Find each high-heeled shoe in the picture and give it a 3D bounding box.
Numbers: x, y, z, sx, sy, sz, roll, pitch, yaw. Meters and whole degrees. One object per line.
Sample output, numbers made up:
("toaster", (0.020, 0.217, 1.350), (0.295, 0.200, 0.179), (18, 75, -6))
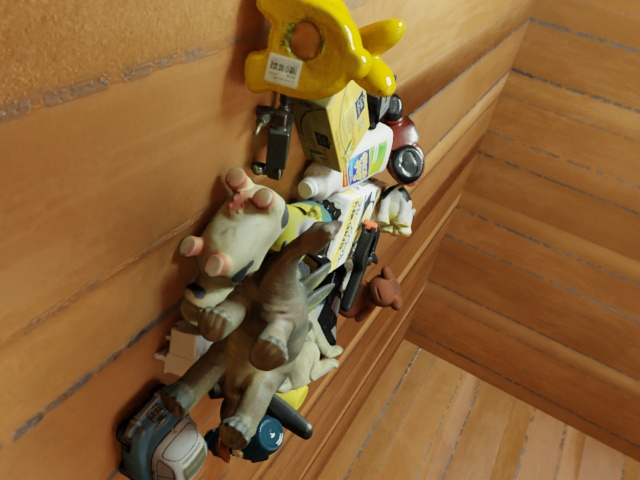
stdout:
("high-heeled shoe", (0.005, 0.148, 1.187), (0.145, 0.086, 0.248), (-84, -172, -49))

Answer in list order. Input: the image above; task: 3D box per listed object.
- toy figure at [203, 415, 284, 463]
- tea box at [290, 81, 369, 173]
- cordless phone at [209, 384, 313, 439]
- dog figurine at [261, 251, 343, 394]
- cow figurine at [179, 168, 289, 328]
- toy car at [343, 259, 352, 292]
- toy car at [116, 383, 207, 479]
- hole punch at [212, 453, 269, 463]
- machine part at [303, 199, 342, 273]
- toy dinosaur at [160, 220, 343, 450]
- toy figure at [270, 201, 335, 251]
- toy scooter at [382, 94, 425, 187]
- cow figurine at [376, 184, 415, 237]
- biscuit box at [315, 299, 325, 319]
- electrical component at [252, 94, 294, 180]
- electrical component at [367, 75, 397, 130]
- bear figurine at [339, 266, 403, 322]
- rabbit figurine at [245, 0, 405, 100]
("toy figure", (-0.113, 0.280, 0.753), (0.064, 0.058, 0.154), (3, 158, -42))
("tea box", (0.016, -0.182, 0.761), (0.098, 0.068, 0.169), (-60, 161, -13))
("cordless phone", (-0.089, 0.250, 0.870), (0.089, 0.184, 0.146), (-45, 155, -35))
("dog figurine", (-0.058, 0.117, 0.814), (0.172, 0.121, 0.190), (-45, 113, -81))
("cow figurine", (-0.108, 0.022, 0.664), (0.195, 0.086, 0.127), (-58, 154, -1))
("toy car", (0.030, 0.137, 1.261), (0.201, 0.056, 0.073), (-63, 163, -6))
("toy car", (-0.201, 0.273, 0.719), (0.109, 0.103, 0.161), (-48, 158, -43))
("hole punch", (-0.152, 0.374, 1.058), (0.142, 0.092, 0.116), (58, 31, -66))
("machine part", (-0.002, -0.003, 0.944), (0.039, 0.084, 0.138), (0, 117, -48))
("toy dinosaur", (-0.071, 0.126, 0.601), (0.198, 0.105, 0.471), (-47, 171, -48))
("toy figure", (-0.034, -0.020, 0.827), (0.180, 0.089, 0.082), (-36, 133, -73))
("toy scooter", (0.154, -0.193, 1.066), (0.135, 0.075, 0.183), (-112, -174, -88))
("cow figurine", (0.163, -0.059, 1.130), (0.167, 0.068, 0.098), (41, 56, -73))
("biscuit box", (-0.060, 0.139, 1.001), (0.059, 0.063, 0.202), (-67, 162, 12))
("electrical component", (-0.060, -0.126, 0.670), (0.102, 0.045, 0.078), (101, -6, -46))
("electrical component", (0.094, -0.257, 0.914), (0.075, 0.048, 0.119), (-52, 161, -34))
("bear figurine", (0.129, 0.125, 1.318), (0.196, 0.120, 0.132), (-25, 178, 37))
("rabbit figurine", (0.011, -0.221, 0.601), (0.173, 0.162, 0.121), (-67, 163, -70))
